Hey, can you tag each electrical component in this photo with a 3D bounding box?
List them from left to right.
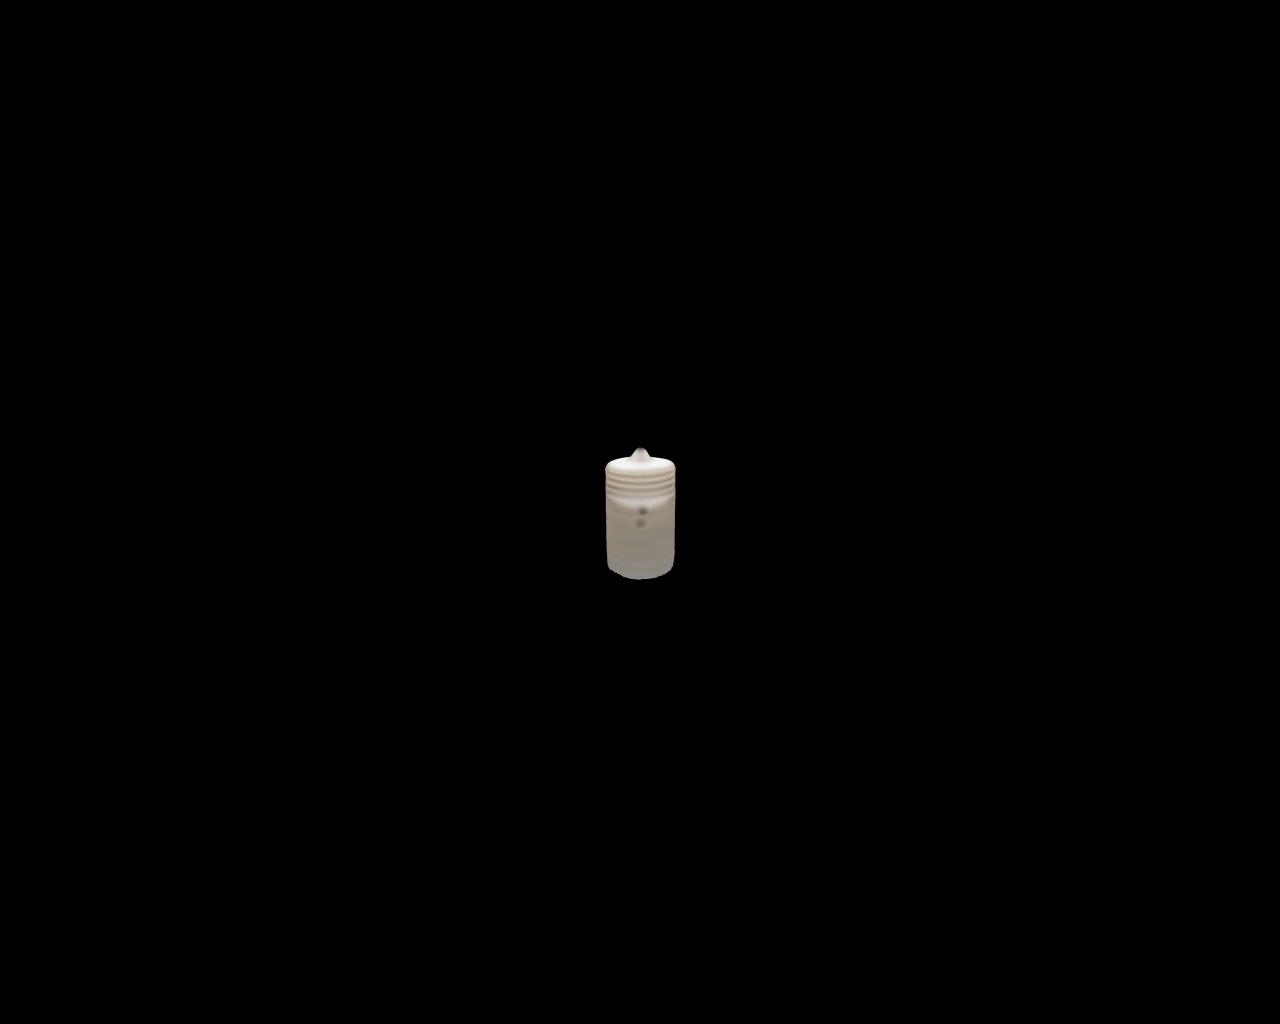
[{"bbox_3d":[0.001,-0.003,0.650,0.043,0.080,0.043,0,24,0],"label":"electrical component"}]
